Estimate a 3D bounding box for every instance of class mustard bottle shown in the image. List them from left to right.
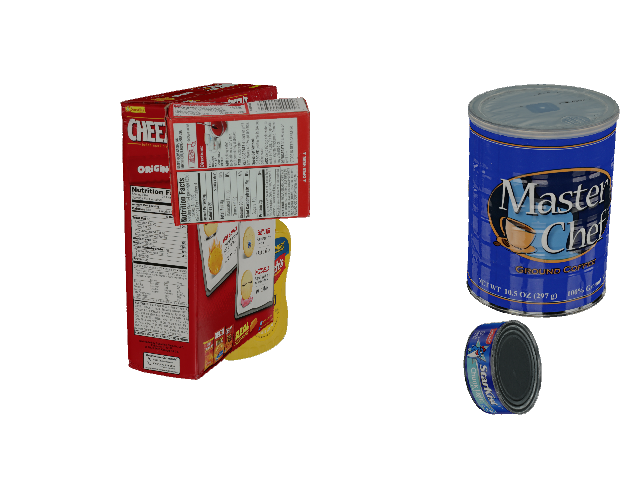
[{"bbox_3d":[-0.074,0.028,1.143,0.096,0.192,0.058,-19,33,-41],"label":"mustard bottle"}]

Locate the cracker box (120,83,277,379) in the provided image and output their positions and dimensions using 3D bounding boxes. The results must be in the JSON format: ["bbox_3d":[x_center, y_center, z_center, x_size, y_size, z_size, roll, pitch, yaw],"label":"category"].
[{"bbox_3d":[-0.096,-0.015,0.872,0.072,0.214,0.164,5,14,19],"label":"cracker box"}]

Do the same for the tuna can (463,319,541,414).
[{"bbox_3d":[0.168,0.117,0.981,0.034,0.086,0.085,-9,-6,40],"label":"tuna can"}]

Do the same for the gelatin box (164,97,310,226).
[{"bbox_3d":[-0.051,-0.050,0.672,0.089,0.073,0.030,-4,28,-6],"label":"gelatin box"}]

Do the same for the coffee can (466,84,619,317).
[{"bbox_3d":[0.157,-0.030,0.766,0.103,0.140,0.103,-3,25,1],"label":"coffee can"}]
